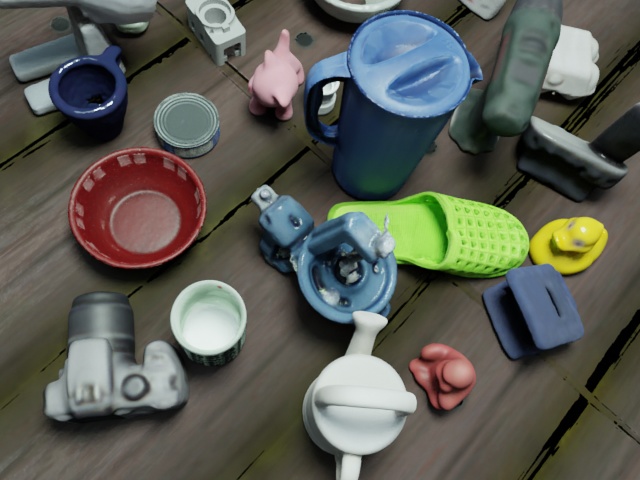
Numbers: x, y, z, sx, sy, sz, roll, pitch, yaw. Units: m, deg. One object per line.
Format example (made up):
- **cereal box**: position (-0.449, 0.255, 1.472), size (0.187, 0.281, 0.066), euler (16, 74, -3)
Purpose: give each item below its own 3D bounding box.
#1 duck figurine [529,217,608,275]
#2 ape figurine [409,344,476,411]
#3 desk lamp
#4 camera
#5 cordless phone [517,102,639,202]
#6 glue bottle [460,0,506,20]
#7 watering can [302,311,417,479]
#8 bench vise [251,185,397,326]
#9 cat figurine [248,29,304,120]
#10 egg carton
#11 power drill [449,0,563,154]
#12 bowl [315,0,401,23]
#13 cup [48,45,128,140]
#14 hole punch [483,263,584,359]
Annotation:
- **duck figurine**: position (0.340, -0.002, 0.757), size (0.105, 0.086, 0.077), euler (-12, 71, -12)
- **ape figurine**: position (0.151, 0.158, 0.668), size (0.076, 0.092, 0.078), euler (9, 68, -4)
- **desk lamp**: position (-0.301, -0.279, 0.710), size (0.203, 0.213, 0.118), euler (-27, 75, -16)
- **camera**: position (-0.223, 0.124, 0.626), size (0.143, 0.101, 0.137), euler (-6, 70, -9)
- **cordless phone**: position (0.360, -0.144, 0.760), size (0.147, 0.185, 0.094), euler (25, 68, 3)
- **glue bottle**: position (0.264, -0.416, 0.858), size (0.078, 0.173, 0.037), euler (39, 69, 8)
- **watering can**: position (0.038, 0.163, 0.596), size (0.101, 0.194, 0.173), euler (-11, 71, -11)
- **bench vise**: position (0.001, 0.012, 0.635), size (0.207, 0.219, 0.121), euler (25, 68, 3)
- **cat figurine**: position (-0.058, -0.222, 0.772), size (0.067, 0.117, 0.128), euler (12, 68, -2)
- **egg carton**: position (0.348, -0.273, 0.870), size (0.150, 0.069, 0.107), euler (11, 68, -3)
- **power drill**: position (0.246, -0.219, 0.761), size (0.075, 0.208, 0.230), euler (18, 68, 0)
- **bowl**: position (0.052, -0.391, 0.874), size (0.167, 0.074, 0.167), euler (3, 69, -6)
- **cup**: position (-0.283, -0.184, 0.740), size (0.091, 0.095, 0.118), euler (20, 68, 1)
- **hole punch**: position (0.273, 0.082, 0.713), size (0.101, 0.091, 0.108), euler (-16, 72, -13)
